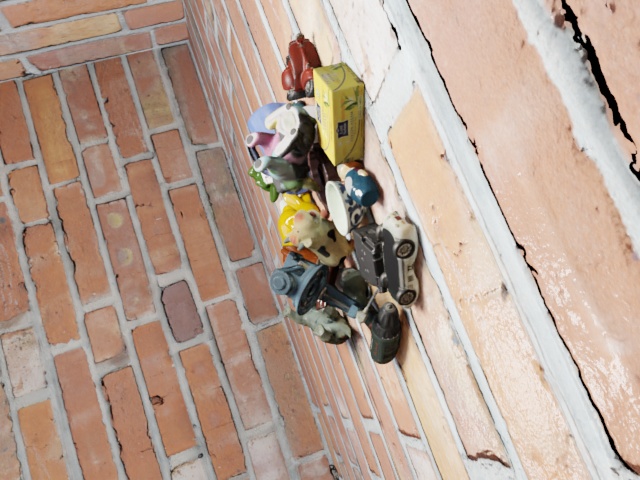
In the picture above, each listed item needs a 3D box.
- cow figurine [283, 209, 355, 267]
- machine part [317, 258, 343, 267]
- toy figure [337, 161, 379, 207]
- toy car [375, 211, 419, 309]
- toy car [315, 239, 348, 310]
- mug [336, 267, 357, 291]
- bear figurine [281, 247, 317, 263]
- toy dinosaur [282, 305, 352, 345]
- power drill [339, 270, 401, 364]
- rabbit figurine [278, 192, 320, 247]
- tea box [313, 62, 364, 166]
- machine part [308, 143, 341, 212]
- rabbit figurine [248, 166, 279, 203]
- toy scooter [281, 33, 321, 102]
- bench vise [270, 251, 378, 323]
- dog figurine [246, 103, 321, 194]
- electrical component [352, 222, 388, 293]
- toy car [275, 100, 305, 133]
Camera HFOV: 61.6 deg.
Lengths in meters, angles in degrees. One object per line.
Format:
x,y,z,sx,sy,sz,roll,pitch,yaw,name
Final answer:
-0.003,-0.004,1.248,0.086,0.127,0.194,25,162,42,cow figurine
0.023,0.101,1.552,0.243,0.079,0.079,98,152,-63,machine part
0.071,-0.128,1.088,0.064,0.057,0.155,-55,39,23,toy figure
0.147,0.042,0.993,0.074,0.056,0.201,48,155,49,toy car
0.020,0.079,1.352,0.089,0.053,0.202,-25,40,50,toy car
0.062,0.119,1.394,0.107,0.081,0.109,146,117,-67,mug
-0.044,0.065,1.709,0.196,0.120,0.131,54,162,40,bear figurine
0.023,0.258,1.672,0.192,0.131,0.405,31,-179,-37,toy dinosaur
0.122,0.163,1.234,0.207,0.086,0.231,50,157,42,power drill
-0.048,-0.070,1.613,0.173,0.122,0.162,-22,76,64,rabbit figurine
0.037,-0.242,1.043,0.169,0.068,0.098,84,163,-44,tea box
0.020,-0.152,1.269,0.179,0.056,0.179,163,89,-79,machine part
-0.170,-0.210,1.849,0.170,0.121,0.159,-174,61,-79,rabbit figurine
-0.043,-0.380,1.189,0.184,0.075,0.135,-152,45,-68,toy scooter
0.005,0.111,1.176,0.241,0.128,0.223,28,-179,21,bench vise
-0.051,-0.183,1.186,0.219,0.191,0.108,25,-147,-56,dog figurine
0.113,0.032,1.115,0.134,0.058,0.114,-136,33,-64,electrical component
-0.064,-0.283,1.344,0.162,0.103,0.109,-126,23,-50,toy car
